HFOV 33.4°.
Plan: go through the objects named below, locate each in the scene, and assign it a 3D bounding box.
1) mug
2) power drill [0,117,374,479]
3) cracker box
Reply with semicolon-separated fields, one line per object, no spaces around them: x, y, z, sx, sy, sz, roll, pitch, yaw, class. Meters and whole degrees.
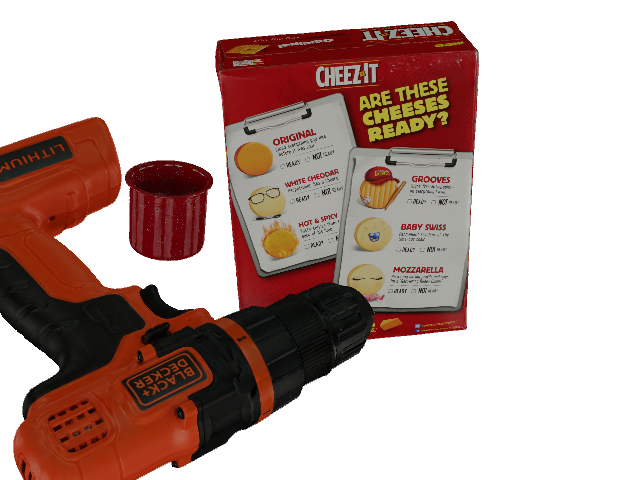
-0.169;-0.036;1.156;0.093;0.081;0.117;-6;30;-23;mug
-0.090;0.021;0.521;0.184;0.057;0.188;-24;56;-31;power drill
0.018;-0.034;0.731;0.164;0.214;0.072;-5;30;-5;cracker box
